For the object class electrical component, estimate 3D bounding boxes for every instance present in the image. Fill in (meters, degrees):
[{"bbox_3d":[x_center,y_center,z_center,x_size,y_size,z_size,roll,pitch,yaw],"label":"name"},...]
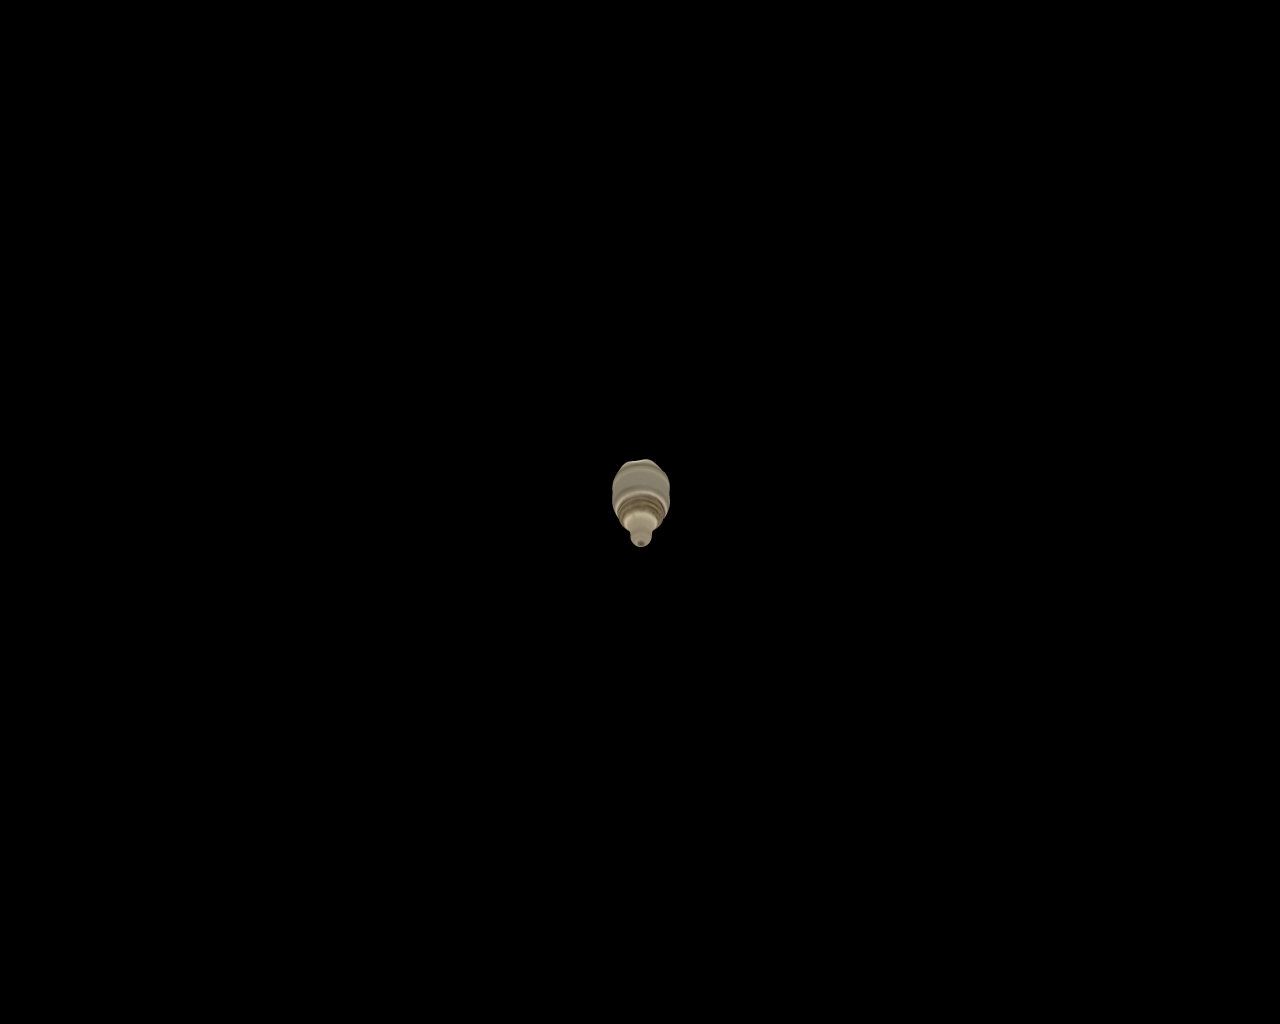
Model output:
[{"bbox_3d":[0.001,-0.003,0.650,0.035,0.035,0.061,0,45,0],"label":"electrical component"}]
